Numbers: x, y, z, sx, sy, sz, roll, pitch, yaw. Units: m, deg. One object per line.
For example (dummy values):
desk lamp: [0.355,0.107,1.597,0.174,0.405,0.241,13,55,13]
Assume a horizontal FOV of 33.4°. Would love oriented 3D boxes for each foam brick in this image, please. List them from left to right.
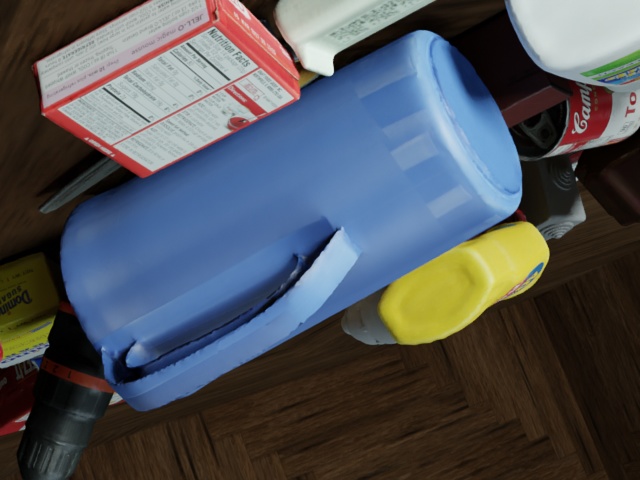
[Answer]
foam brick: [0.099,-0.093,0.629,0.078,0.053,0.051,-25,170,24]

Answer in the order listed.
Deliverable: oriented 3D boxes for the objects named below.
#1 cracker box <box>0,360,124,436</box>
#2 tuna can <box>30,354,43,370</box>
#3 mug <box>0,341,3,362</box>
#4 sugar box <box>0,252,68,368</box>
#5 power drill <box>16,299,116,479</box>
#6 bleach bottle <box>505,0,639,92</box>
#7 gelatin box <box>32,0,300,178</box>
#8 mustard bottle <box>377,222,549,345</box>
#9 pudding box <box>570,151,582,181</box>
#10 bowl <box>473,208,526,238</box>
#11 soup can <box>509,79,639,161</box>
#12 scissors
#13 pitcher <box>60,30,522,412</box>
cracker box: [-0.217,0.123,1.077,0.213,0.072,0.164,-9,164,-46]
tuna can: [-0.207,0.088,0.919,0.086,0.033,0.086,-27,-165,8]
mug: [-0.236,0.044,0.587,0.117,0.081,0.093,-11,166,-45]
sugar box: [-0.221,0.057,0.787,0.093,0.048,0.176,-21,169,-4]
power drill: [-0.150,0.081,0.768,0.057,0.184,0.187,22,176,2]
bleach bottle: [0.187,-0.127,0.608,0.103,0.068,0.250,-26,171,25]
gelatin box: [-0.063,-0.068,0.452,0.089,0.030,0.073,-25,153,18]
mustard bottle: [0.124,0.025,0.819,0.096,0.058,0.191,-38,170,30]
pudding box: [0.246,-0.084,1.020,0.090,0.039,0.113,-24,168,14]
bowl: [0.087,-0.025,0.892,0.162,0.055,0.162,-6,161,-2]
soup can: [0.169,-0.093,0.726,0.102,0.068,0.069,-13,167,-41]
scissors: [-0.070,-0.060,0.563,0.096,0.016,0.202,-13,167,-39]
pitcher: [-0.017,-0.007,0.588,0.243,0.149,0.144,-27,162,25]
